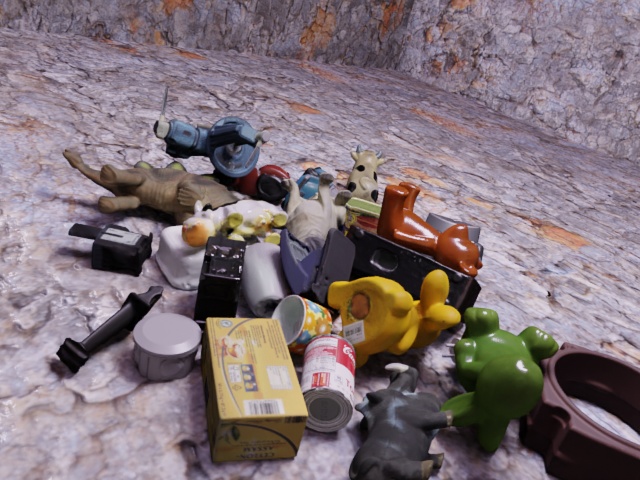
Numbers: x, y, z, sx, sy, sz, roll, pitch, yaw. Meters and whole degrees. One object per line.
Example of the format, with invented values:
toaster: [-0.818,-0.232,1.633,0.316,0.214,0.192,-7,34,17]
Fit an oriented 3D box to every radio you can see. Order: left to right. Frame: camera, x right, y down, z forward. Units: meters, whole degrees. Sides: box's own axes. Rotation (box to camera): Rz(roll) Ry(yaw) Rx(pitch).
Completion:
radio: [0.143,0.055,0.887,0.230,0.073,0.131,23,-4,22]

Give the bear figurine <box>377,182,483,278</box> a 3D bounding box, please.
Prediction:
bear figurine: [0.204,-0.015,0.957,0.196,0.131,0.120,20,18,24]

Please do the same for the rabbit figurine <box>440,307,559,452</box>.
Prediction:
rabbit figurine: [0.209,0.166,0.651,0.121,0.159,0.170,32,5,8]

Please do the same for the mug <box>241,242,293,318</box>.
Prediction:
mug: [-0.074,0.074,0.817,0.109,0.081,0.107,38,22,-34]

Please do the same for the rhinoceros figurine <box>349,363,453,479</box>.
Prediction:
rhinoceros figurine: [0.090,0.217,0.611,0.112,0.073,0.190,10,26,18]

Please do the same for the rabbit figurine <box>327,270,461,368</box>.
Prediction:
rabbit figurine: [0.116,0.104,0.759,0.173,0.162,0.122,26,40,-42]

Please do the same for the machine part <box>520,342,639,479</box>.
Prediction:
machine part: [0.371,0.230,0.692,0.202,0.087,0.201,19,27,14]

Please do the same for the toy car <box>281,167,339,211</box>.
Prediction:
toy car: [-0.007,-0.089,1.145,0.103,0.109,0.161,40,18,4]

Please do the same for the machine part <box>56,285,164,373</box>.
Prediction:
machine part: [-0.257,0.106,0.668,0.039,0.084,0.139,52,44,-3]

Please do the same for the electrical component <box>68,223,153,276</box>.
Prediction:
electrical component: [-0.329,0.011,0.840,0.119,0.047,0.075,9,26,-8]

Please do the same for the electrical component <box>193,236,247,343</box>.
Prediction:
electrical component: [-0.140,0.062,0.752,0.058,0.114,0.134,11,28,-10]

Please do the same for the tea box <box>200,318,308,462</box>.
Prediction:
tea box: [-0.083,0.166,0.625,0.098,0.068,0.170,5,26,-18]

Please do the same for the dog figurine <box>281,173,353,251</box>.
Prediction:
dog figurine: [-0.006,-0.003,0.982,0.121,0.190,0.172,-12,-25,28]

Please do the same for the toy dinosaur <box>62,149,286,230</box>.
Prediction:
toy dinosaur: [-0.237,-0.077,0.999,0.471,0.105,0.199,21,21,-8]

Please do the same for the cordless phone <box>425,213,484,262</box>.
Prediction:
cordless phone: [0.237,0.039,1.037,0.147,0.088,0.184,18,38,12]

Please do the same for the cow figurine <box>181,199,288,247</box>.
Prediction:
cow figurine: [-0.145,-0.031,0.846,0.167,0.068,0.098,-3,28,-34]

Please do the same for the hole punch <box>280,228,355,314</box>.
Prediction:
hole punch: [-0.010,0.045,0.808,0.092,0.115,0.142,6,-16,20]

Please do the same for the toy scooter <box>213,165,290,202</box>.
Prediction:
toy scooter: [-0.141,-0.144,1.208,0.184,0.075,0.135,12,24,8]

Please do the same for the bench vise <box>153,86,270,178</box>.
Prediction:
bench vise: [-0.192,-0.194,1.033,0.223,0.129,0.241,29,-17,-38]

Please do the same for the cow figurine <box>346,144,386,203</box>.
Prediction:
cow figurine: [0.099,-0.139,1.247,0.085,0.127,0.195,16,28,-3]
